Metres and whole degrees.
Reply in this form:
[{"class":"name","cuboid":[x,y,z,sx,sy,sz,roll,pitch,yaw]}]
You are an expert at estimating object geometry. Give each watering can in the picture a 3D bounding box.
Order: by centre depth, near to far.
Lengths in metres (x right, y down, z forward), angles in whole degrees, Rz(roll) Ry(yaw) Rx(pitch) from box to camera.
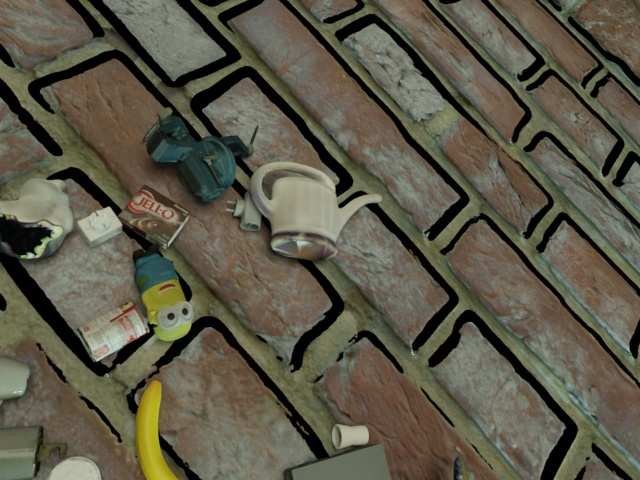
[{"class":"watering can","cuboid":[0.004,-0.058,1.153,0.346,0.102,0.229,13,63,-27]}]

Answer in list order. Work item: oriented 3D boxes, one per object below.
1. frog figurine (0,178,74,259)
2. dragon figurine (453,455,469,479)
[{"class":"frog figurine","cuboid":[-0.524,-0.044,0.940,0.137,0.120,0.163,-3,33,-16]},{"class":"dragon figurine","cuboid":[0.274,0.642,0.939,0.239,0.121,0.419,44,54,-31]}]
